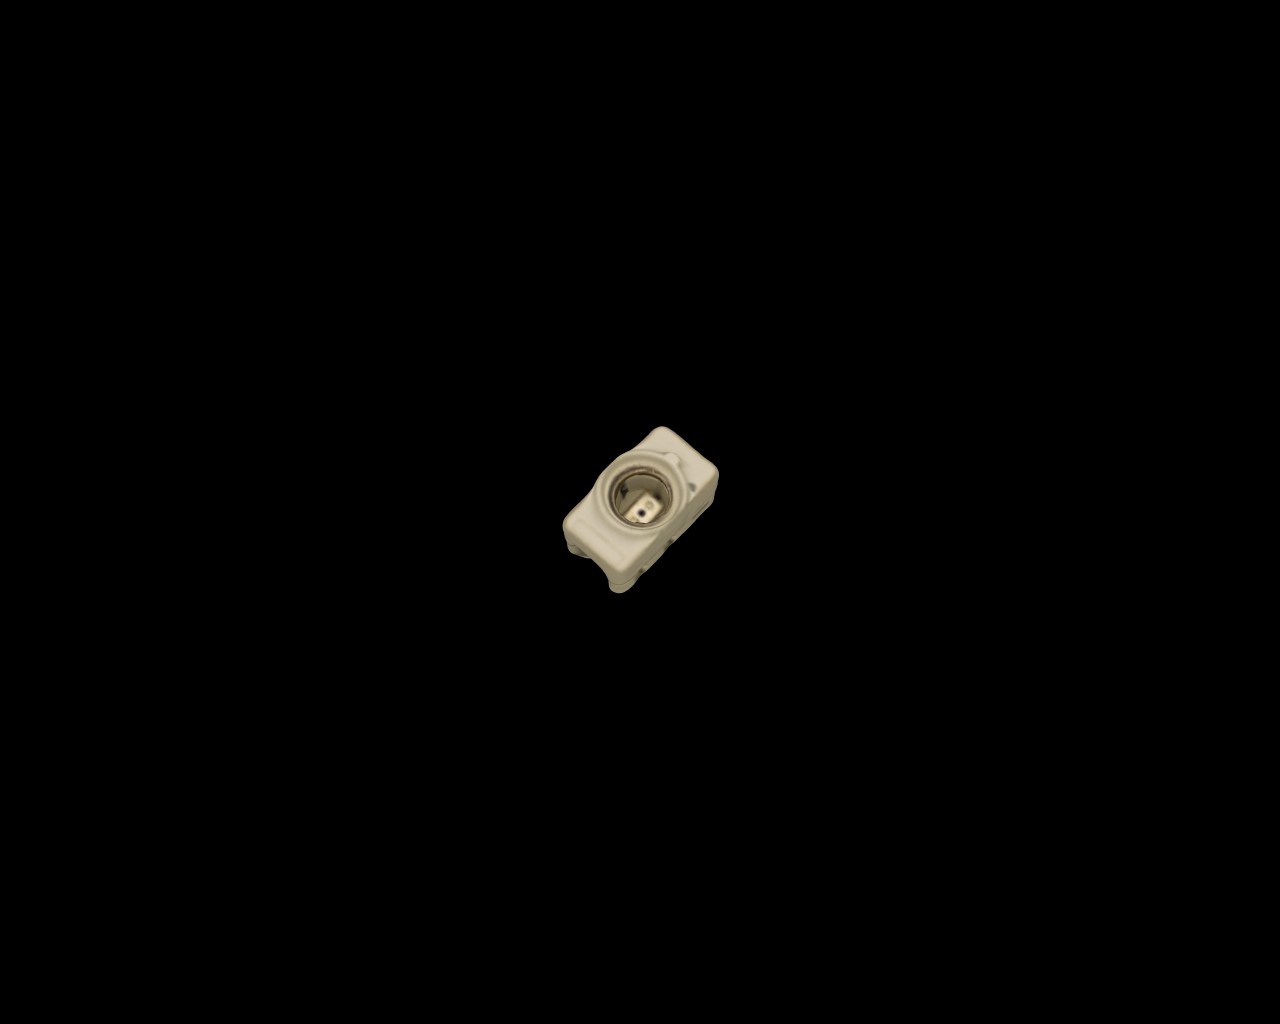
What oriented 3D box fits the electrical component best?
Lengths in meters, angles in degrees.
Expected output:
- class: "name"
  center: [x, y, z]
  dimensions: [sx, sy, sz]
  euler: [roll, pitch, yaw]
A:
- class: "electrical component"
  center: [0.001, -0.003, 0.650]
  dimensions: [0.050, 0.089, 0.055]
  euler: [41, -15, 14]
